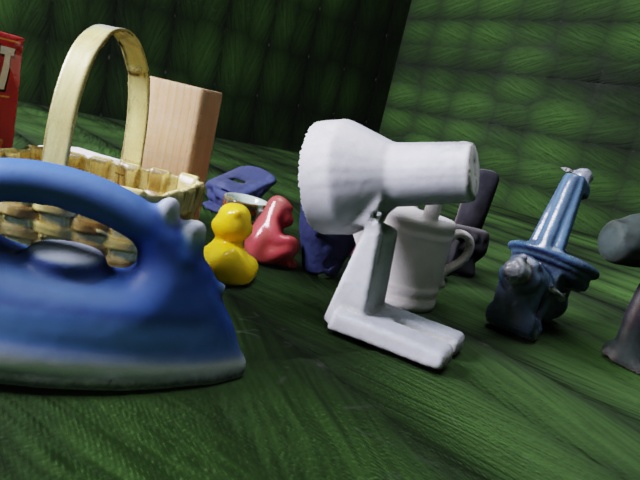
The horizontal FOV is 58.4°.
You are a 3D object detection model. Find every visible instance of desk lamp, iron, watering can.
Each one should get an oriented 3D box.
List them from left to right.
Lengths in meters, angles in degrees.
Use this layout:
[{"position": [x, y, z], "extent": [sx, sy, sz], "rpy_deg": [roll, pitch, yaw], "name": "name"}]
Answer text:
[{"position": [-0.166, 0.015, 0.394], "extent": [0.259, 0.141, 0.118], "rpy_deg": [10, 12, -16], "name": "iron"}, {"position": [0.069, -0.008, 0.589], "extent": [0.202, 0.213, 0.118], "rpy_deg": [18, 13, 22], "name": "desk lamp"}, {"position": [0.114, -0.016, 0.726], "extent": [0.173, 0.194, 0.100], "rpy_deg": [6, 14, -31], "name": "watering can"}]

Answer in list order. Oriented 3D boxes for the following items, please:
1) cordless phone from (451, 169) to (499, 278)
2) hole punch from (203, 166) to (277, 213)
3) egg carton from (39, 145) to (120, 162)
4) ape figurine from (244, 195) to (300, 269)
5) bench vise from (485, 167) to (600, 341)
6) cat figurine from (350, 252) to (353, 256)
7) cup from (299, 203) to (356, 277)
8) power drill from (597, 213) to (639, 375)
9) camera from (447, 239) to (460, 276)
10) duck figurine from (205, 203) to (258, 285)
[{"position": [0.229, -0.040, 0.994], "extent": [0.148, 0.185, 0.094], "rpy_deg": [10, 12, -18], "name": "cordless phone"}, {"position": [-0.145, -0.089, 1.037], "extent": [0.108, 0.091, 0.101], "rpy_deg": [23, 15, 38], "name": "hole punch"}, {"position": [-0.378, -0.104, 0.895], "extent": [0.150, 0.069, 0.107], "rpy_deg": [17, 12, 18], "name": "egg carton"}, {"position": [-0.060, -0.014, 0.774], "extent": [0.076, 0.092, 0.077], "rpy_deg": [10, 12, -18], "name": "ape figurine"}, {"position": [0.302, 0.014, 0.731], "extent": [0.121, 0.220, 0.208], "rpy_deg": [17, 12, 19], "name": "bench vise"}, {"position": [0.025, -0.034, 0.900], "extent": [0.067, 0.118, 0.128], "rpy_deg": [19, 13, 27], "name": "cat figurine"}, {"position": [0.007, 0.003, 0.763], "extent": [0.091, 0.095, 0.118], "rpy_deg": [16, 12, 11], "name": "cup"}, {"position": [0.434, 0.060, 0.693], "extent": [0.230, 0.208, 0.075], "rpy_deg": [11, 12, -12], "name": "power drill"}, {"position": [0.147, 0.004, 0.903], "extent": [0.136, 0.101, 0.143], "rpy_deg": [17, 12, 15], "name": "camera"}, {"position": [-0.105, 0.000, 0.670], "extent": [0.078, 0.086, 0.104], "rpy_deg": [10, 12, -15], "name": "duck figurine"}]
